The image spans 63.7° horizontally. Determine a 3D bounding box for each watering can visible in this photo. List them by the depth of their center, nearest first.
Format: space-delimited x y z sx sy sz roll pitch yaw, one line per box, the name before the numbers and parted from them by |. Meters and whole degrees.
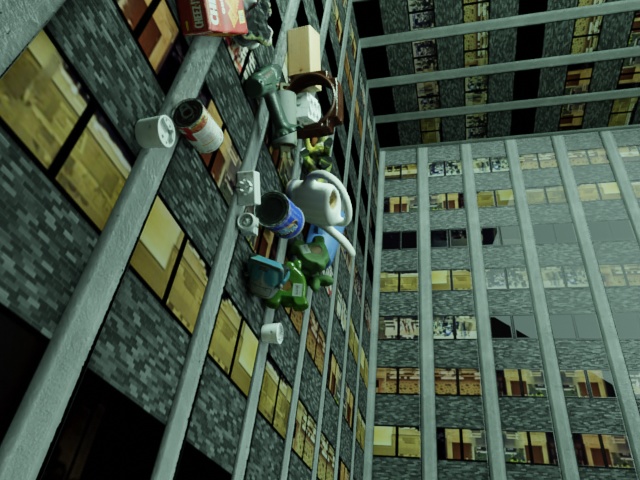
watering can | 0.005 -0.084 1.679 0.106 0.225 0.339 -53 143 -39

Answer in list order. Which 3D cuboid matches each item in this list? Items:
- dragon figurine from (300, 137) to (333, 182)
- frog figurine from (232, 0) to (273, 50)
dragon figurine | -0.003 -0.250 1.932 0.238 0.122 0.419 78 16 -61
frog figurine | -0.189 -0.563 1.320 0.162 0.123 0.134 46 -15 52
